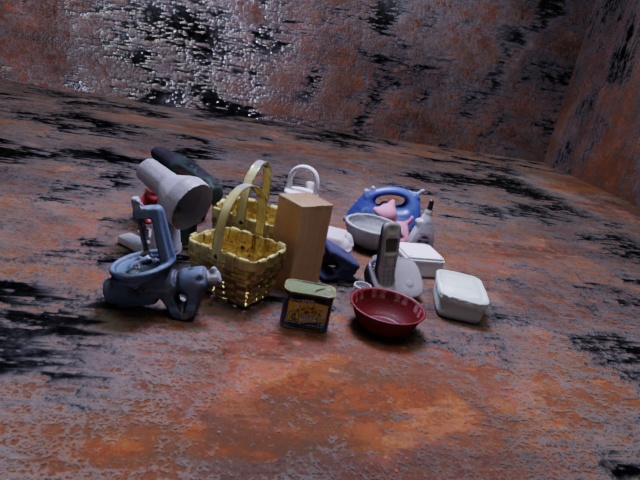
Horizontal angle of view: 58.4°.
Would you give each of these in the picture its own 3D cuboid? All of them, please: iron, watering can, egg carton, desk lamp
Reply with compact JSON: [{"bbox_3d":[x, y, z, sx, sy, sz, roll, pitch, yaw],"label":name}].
[{"bbox_3d":[0.211,-0.112,1.831,0.258,0.141,0.118,7,20,-12],"label":"iron"},{"bbox_3d":[-0.056,-0.123,1.640,0.101,0.194,0.172,9,20,-7],"label":"watering can"},{"bbox_3d":[0.014,0.005,1.515,0.150,0.069,0.107,13,20,6],"label":"egg carton"},{"bbox_3d":[-0.353,-0.065,1.296,0.202,0.213,0.118,22,22,26],"label":"desk lamp"}]

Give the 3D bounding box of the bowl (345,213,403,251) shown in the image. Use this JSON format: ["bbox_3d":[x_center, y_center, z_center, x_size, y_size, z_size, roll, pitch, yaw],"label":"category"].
[{"bbox_3d":[0.147,-0.015,1.635,0.167,0.075,0.167,10,20,-3],"label":"bowl"}]

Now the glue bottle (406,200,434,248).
[{"bbox_3d":[0.292,-0.031,1.612,0.078,0.173,0.037,4,21,-19],"label":"glue bottle"}]

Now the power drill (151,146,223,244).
[{"bbox_3d":[-0.343,-0.106,1.417,0.228,0.208,0.076,22,23,27],"label":"power drill"}]

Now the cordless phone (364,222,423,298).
[{"bbox_3d":[0.181,0.047,1.323,0.148,0.185,0.093,-4,25,-35],"label":"cordless phone"}]

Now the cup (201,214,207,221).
[{"bbox_3d":[-0.348,-0.106,1.582,0.117,0.095,0.092,26,25,35],"label":"cup"}]

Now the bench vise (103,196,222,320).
[{"bbox_3d":[-0.289,0.029,1.066,0.208,0.220,0.121,3,22,-22],"label":"bench vise"}]

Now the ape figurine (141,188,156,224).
[{"bbox_3d":[-0.447,-0.098,1.511,0.078,0.092,0.075,-4,25,-36],"label":"ape figurine"}]

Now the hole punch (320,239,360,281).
[{"bbox_3d":[0.042,0.043,1.398,0.101,0.091,0.108,2,22,-24],"label":"hole punch"}]

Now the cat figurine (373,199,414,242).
[{"bbox_3d":[0.220,-0.061,1.736,0.127,0.118,0.067,14,20,8],"label":"cat figurine"}]
